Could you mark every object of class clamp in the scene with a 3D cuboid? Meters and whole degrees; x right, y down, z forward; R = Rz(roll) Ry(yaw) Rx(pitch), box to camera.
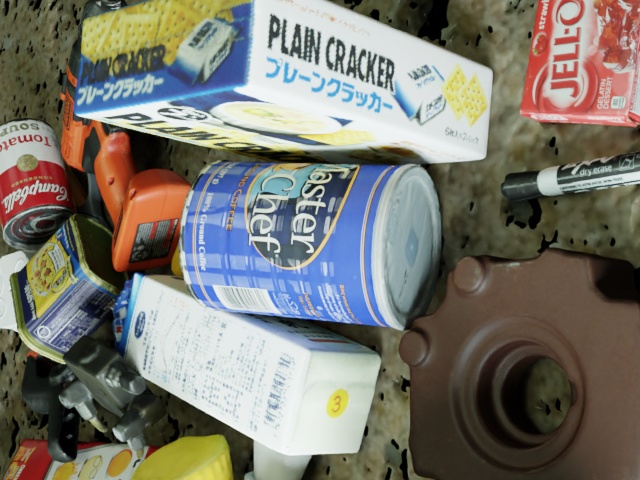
[{"bbox_3d":[-0.199,0.114,0.904,0.120,0.039,0.172,-37,30,-16],"label":"clamp"}]

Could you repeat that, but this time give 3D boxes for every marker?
[{"bbox_3d":[0.159,-0.038,0.622,0.121,0.020,0.020,-9,76,42],"label":"marker"}]

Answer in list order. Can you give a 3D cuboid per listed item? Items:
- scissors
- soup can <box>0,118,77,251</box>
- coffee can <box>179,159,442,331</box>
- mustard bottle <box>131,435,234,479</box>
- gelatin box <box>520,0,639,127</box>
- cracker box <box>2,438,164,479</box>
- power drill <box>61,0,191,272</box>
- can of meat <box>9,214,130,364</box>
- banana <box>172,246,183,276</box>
[{"bbox_3d":[-0.210,0.003,0.967,0.096,0.016,0.202,-45,54,30],"label":"scissors"},{"bbox_3d":[-0.262,-0.051,0.967,0.069,0.068,0.102,-39,57,31],"label":"soup can"},{"bbox_3d":[-0.005,0.001,0.686,0.140,0.102,0.103,4,84,26],"label":"coffee can"},{"bbox_3d":[-0.079,0.239,0.733,0.058,0.096,0.191,-7,99,16],"label":"mustard bottle"},{"bbox_3d":[0.161,-0.113,0.628,0.073,0.030,0.089,9,88,44],"label":"gelatin box"},{"bbox_3d":[-0.188,0.243,0.822,0.214,0.072,0.164,-7,48,42],"label":"cracker box"},{"bbox_3d":[-0.162,-0.083,0.875,0.188,0.057,0.185,63,149,33],"label":"power drill"},{"bbox_3d":[-0.208,0.038,0.894,0.084,0.057,0.102,-45,39,14],"label":"can of meat"},{"bbox_3d":[-0.046,-0.009,0.799,0.198,0.037,0.069,-4,77,43],"label":"banana"}]
